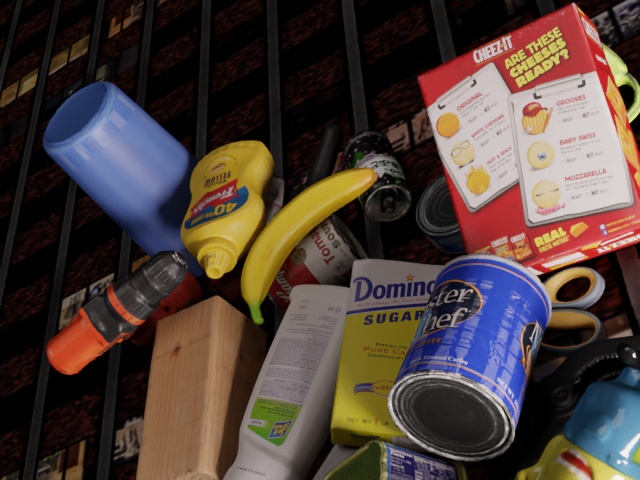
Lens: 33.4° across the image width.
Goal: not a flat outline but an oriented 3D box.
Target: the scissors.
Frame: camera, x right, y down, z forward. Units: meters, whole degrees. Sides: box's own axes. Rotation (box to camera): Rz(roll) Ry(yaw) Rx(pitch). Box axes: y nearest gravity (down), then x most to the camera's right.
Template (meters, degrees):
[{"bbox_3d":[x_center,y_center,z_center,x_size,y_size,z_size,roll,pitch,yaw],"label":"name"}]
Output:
[{"bbox_3d":[0.176,0.061,0.979,0.202,0.016,0.096,8,61,45],"label":"scissors"}]

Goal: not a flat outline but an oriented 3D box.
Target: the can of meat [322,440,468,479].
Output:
[{"bbox_3d":[0.058,0.212,0.875,0.102,0.083,0.057,-46,32,40],"label":"can of meat"}]

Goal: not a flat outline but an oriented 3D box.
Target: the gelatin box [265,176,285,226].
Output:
[{"bbox_3d":[-0.074,-0.022,1.236,0.073,0.030,0.089,-34,44,48],"label":"gelatin box"}]

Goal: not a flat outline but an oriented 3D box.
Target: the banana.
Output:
[{"bbox_3d":[-0.023,-0.005,1.094,0.070,0.037,0.198,35,84,27],"label":"banana"}]

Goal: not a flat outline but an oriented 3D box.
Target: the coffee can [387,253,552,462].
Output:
[{"bbox_3d":[0.125,0.094,0.873,0.103,0.102,0.140,-12,33,35],"label":"coffee can"}]

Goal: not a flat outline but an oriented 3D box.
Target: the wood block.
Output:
[{"bbox_3d":[-0.118,0.173,1.089,0.091,0.090,0.206,-24,44,27],"label":"wood block"}]

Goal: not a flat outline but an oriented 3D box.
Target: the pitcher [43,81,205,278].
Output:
[{"bbox_3d":[-0.211,-0.074,1.262,0.149,0.242,0.145,-16,44,32],"label":"pitcher"}]

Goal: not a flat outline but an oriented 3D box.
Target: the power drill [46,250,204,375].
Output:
[{"bbox_3d":[-0.196,0.071,1.181,0.184,0.187,0.057,-37,82,12],"label":"power drill"}]

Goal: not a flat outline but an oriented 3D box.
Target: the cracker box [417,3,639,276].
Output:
[{"bbox_3d":[0.198,-0.080,0.973,0.164,0.072,0.214,-22,71,27],"label":"cracker box"}]

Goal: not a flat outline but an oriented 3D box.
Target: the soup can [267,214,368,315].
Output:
[{"bbox_3d":[-0.007,0.028,1.131,0.102,0.068,0.068,-37,40,10],"label":"soup can"}]

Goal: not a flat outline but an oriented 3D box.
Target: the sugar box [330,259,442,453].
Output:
[{"bbox_3d":[0.066,0.102,0.969,0.093,0.048,0.176,4,59,6],"label":"sugar box"}]

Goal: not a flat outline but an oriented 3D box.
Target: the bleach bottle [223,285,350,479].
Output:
[{"bbox_3d":[-0.030,0.161,1.018,0.103,0.068,0.250,0,52,42],"label":"bleach bottle"}]

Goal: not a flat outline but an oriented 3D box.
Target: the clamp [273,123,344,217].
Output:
[{"bbox_3d":[-0.021,-0.045,1.232,0.120,0.039,0.171,-34,39,40],"label":"clamp"}]

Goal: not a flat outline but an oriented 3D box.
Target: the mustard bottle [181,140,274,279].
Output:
[{"bbox_3d":[-0.102,-0.027,1.148,0.096,0.058,0.191,-19,36,18],"label":"mustard bottle"}]

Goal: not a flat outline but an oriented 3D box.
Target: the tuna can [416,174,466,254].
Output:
[{"bbox_3d":[0.140,-0.030,1.074,0.086,0.033,0.086,-24,44,25],"label":"tuna can"}]

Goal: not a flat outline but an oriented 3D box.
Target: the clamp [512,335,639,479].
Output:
[{"bbox_3d":[0.198,0.134,0.877,0.210,0.036,0.164,-36,32,7],"label":"clamp"}]

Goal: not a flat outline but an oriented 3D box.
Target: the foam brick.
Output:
[{"bbox_3d":[-0.080,0.035,1.183,0.051,0.078,0.053,-15,48,29],"label":"foam brick"}]
